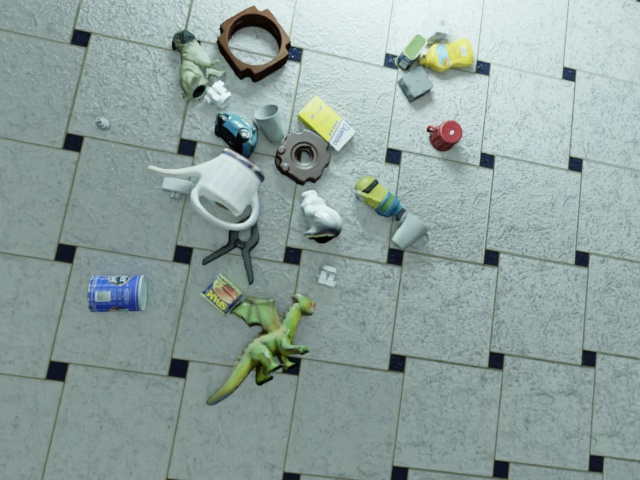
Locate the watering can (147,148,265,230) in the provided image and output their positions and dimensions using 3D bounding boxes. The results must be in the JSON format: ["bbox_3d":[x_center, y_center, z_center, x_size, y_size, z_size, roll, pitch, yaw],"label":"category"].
[{"bbox_3d":[-0.312,-0.180,1.532,0.346,0.103,0.227,36,70,-13],"label":"watering can"}]

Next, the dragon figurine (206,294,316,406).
[{"bbox_3d":[-0.183,0.291,1.529,0.412,0.120,0.246,-24,70,-13],"label":"dragon figurine"}]

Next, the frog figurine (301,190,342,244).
[{"bbox_3d":[0.005,-0.080,1.590,0.137,0.121,0.161,10,70,-41],"label":"frog figurine"}]
